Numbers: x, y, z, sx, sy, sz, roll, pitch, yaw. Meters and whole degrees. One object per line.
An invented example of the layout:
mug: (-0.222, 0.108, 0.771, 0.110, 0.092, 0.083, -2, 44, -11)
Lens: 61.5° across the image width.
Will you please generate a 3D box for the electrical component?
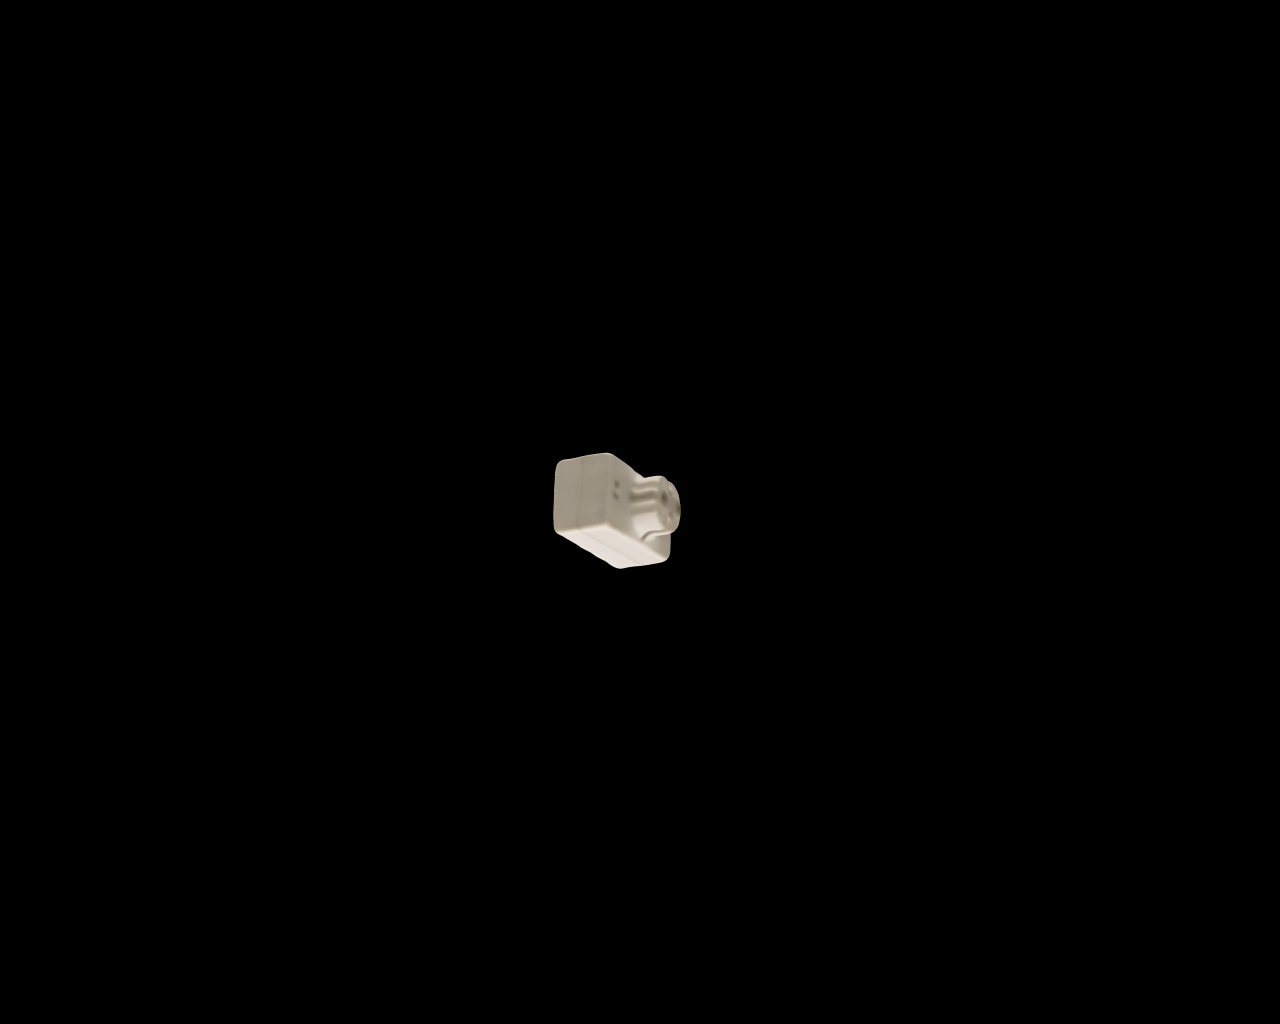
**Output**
electrical component: (0.001, -0.003, 0.650, 0.075, 0.047, 0.083, -10, -22, 26)
